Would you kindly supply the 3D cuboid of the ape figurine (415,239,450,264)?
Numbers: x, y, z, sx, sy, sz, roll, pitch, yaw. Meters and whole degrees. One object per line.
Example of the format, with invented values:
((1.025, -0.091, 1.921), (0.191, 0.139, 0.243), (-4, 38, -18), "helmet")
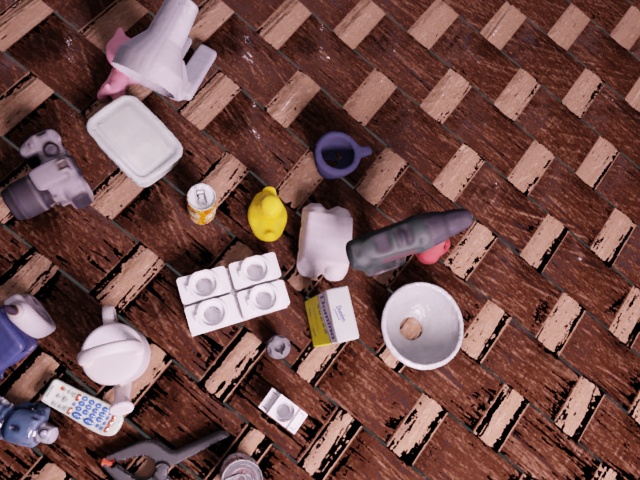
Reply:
((0.228, 0.007, 1.154), (0.078, 0.092, 0.076), (25, 74, -5), "ape figurine")

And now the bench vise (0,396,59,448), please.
((-0.515, 0.265, 0.871), (0.207, 0.219, 0.121), (-2, 78, -12), "bench vise")

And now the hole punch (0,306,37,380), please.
((-0.546, 0.169, 0.953), (0.101, 0.091, 0.108), (-39, 87, -17), "hole punch")

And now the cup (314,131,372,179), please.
((0.039, -0.162, 1.151), (0.118, 0.095, 0.092), (-9, 79, -14), "cup")

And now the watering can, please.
((-0.334, 0.194, 0.939), (0.101, 0.194, 0.173), (-33, 86, -17), "watering can")

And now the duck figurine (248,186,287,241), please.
((-0.098, -0.053, 1.102), (0.077, 0.086, 0.104), (0, 77, -12), "duck figurine")

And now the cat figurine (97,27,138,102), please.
((-0.380, -0.330, 1.088), (0.067, 0.117, 0.128), (20, 74, -6), "cat figurine")

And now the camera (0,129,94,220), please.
((-0.499, -0.109, 1.021), (0.137, 0.100, 0.143), (-32, 85, -17), "camera")

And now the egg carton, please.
((0.010, 0.004, 1.120), (0.107, 0.069, 0.150), (7, 76, -10), "egg carton")

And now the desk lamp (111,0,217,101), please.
((-0.282, -0.344, 1.062), (0.118, 0.213, 0.203), (26, 73, -5), "desk lamp")

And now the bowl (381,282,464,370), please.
((0.189, 0.169, 1.118), (0.167, 0.074, 0.167), (3, 77, -11), "bowl")

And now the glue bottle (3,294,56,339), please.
((-0.483, 0.119, 0.935), (0.037, 0.173, 0.078), (-35, 86, -17), "glue bottle")

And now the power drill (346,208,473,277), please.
((0.148, 0.006, 1.076), (0.230, 0.208, 0.075), (-18, 81, -15), "power drill")
